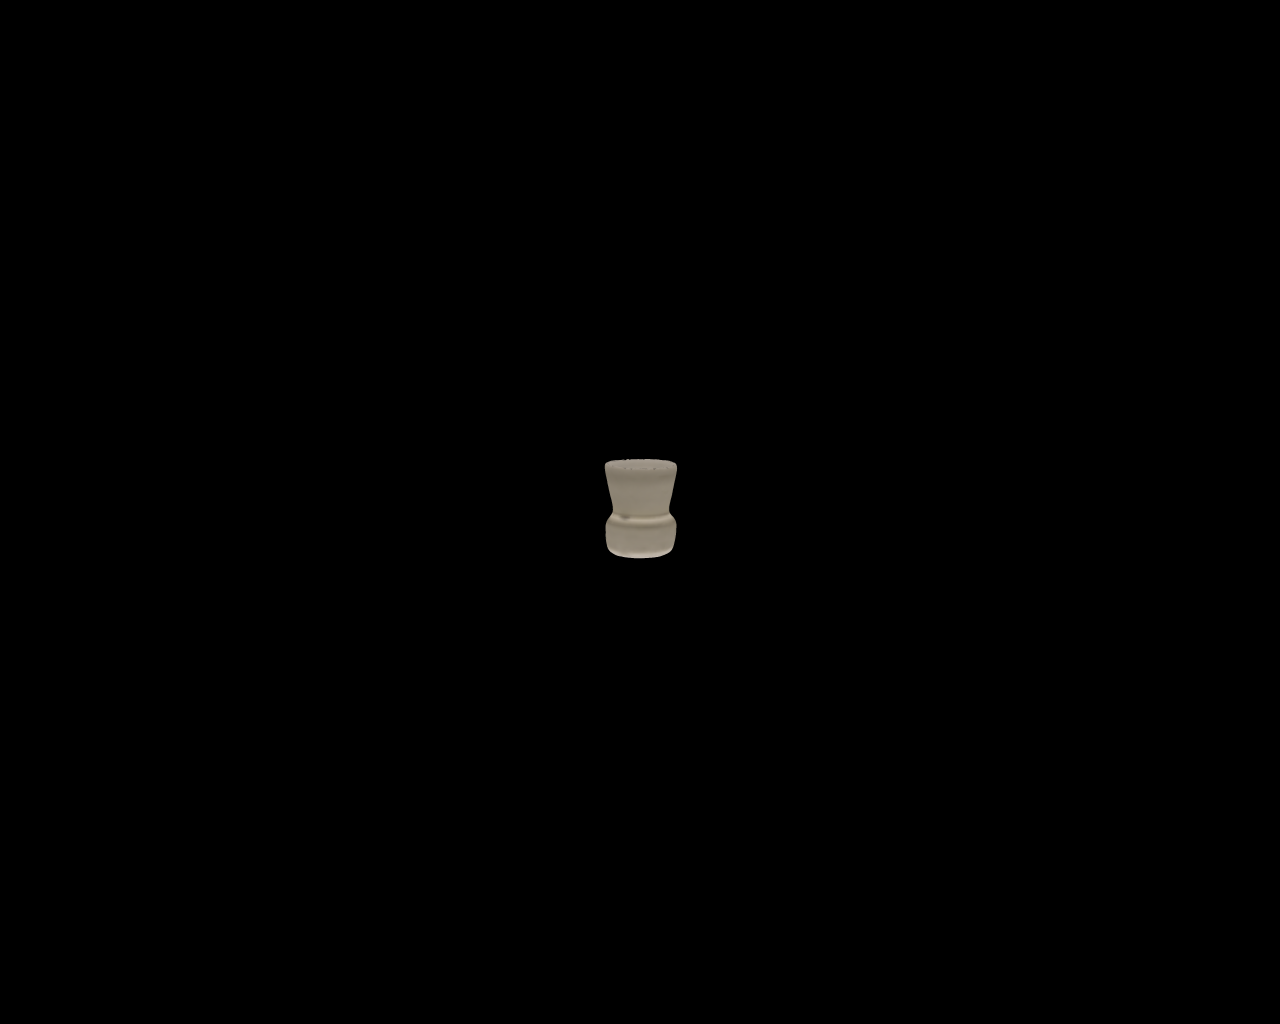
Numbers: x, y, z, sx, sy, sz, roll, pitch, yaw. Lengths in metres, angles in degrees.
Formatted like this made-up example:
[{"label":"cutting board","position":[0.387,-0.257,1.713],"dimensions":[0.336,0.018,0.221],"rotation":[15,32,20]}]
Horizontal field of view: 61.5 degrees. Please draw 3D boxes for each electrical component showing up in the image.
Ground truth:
[{"label":"electrical component","position":[0.001,-0.003,0.650],"dimensions":[0.045,0.055,0.045],"rotation":[0,10,0]}]
